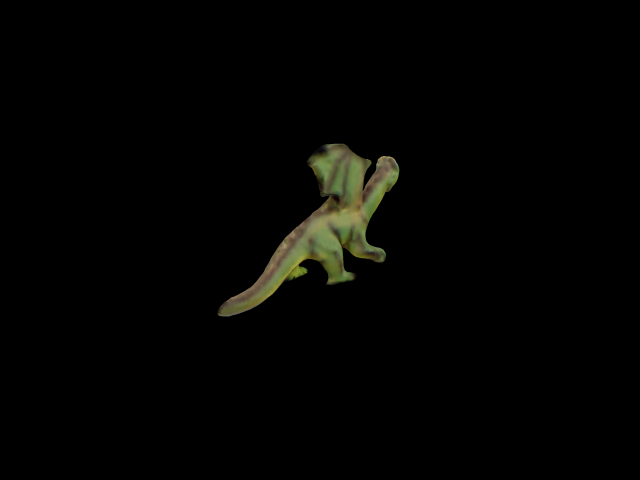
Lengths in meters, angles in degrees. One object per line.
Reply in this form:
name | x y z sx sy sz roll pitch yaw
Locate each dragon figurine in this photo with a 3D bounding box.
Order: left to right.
dragon figurine | 0.003 -0.043 0.850 0.123 0.238 0.415 22 33 40
